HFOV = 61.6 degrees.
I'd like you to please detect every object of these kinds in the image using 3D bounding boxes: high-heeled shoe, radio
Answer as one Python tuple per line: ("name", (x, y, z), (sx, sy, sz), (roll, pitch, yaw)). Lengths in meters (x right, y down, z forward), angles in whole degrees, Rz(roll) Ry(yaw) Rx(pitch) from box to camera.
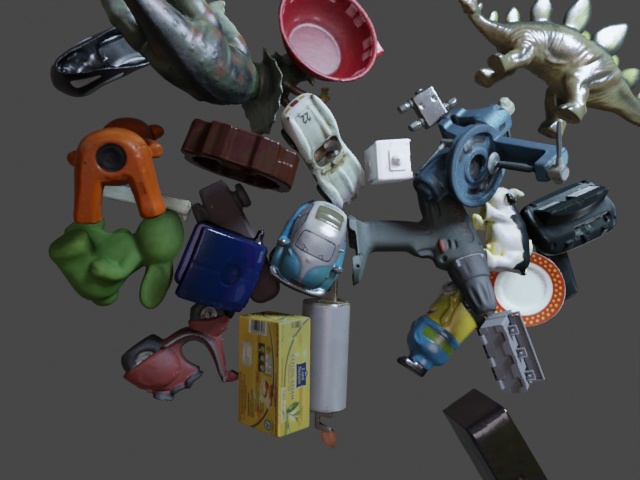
("high-heeled shoe", (-0.267, -0.286, 0.766), (0.249, 0.145, 0.086), (-38, 97, -3))
("radio", (0.295, 0.359, 0.862), (0.073, 0.131, 0.229), (-30, 95, -6))

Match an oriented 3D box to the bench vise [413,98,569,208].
("bench vise", (0.261, -0.126, 0.785), (0.224, 0.241, 0.128), (-34, 121, -23))

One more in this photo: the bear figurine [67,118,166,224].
("bear figurine", (-0.277, -0.104, 0.755), (0.120, 0.196, 0.131), (-6, 103, -12))

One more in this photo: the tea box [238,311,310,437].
("tea box", (-0.071, 0.199, 0.820), (0.068, 0.098, 0.169), (-2, 94, -47))

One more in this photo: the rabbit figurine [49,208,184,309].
("rabbit figurine", (-0.274, 0.024, 0.782), (0.170, 0.121, 0.159), (-22, 104, 0))

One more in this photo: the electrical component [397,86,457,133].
("electrical component", (0.178, -0.220, 0.886), (0.094, 0.021, 0.063), (-31, 95, -5))

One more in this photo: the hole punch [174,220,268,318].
("hole punch", (-0.142, 0.040, 0.773), (0.116, 0.092, 0.142), (22, 90, -12))

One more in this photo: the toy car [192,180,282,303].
("toy car", (-0.123, 0.005, 0.838), (0.089, 0.053, 0.202), (-27, 99, 2))

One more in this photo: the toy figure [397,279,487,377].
("toy figure", (0.203, 0.142, 0.871), (0.089, 0.082, 0.180), (39, 81, -19))

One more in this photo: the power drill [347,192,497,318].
("power drill", (0.147, 0.019, 0.827), (0.207, 0.086, 0.232), (-9, 64, 6))

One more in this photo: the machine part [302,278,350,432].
("machine part", (0.006, 0.179, 0.848), (0.079, 0.079, 0.243), (2, 92, -7))

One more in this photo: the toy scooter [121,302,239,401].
("toy scooter", (-0.200, 0.184, 0.825), (0.184, 0.075, 0.135), (-34, 97, -10))

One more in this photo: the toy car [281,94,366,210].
("toy car", (0.009, -0.128, 0.814), (0.073, 0.056, 0.201), (-44, 129, -11))

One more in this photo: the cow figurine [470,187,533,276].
("cow figurine", (0.299, -0.027, 0.872), (0.098, 0.068, 0.167), (5, 75, -6))

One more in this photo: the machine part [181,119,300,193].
("machine part", (-0.113, -0.120, 0.780), (0.179, 0.179, 0.056), (18, 87, -8))

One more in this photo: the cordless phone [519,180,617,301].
("cordless phone", (0.432, 0.006, 0.907), (0.147, 0.089, 0.184), (-23, 105, -6))

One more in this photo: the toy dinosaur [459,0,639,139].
("toy dinosaur", (0.421, -0.273, 0.878), (0.471, 0.105, 0.198), (32, 84, -12))

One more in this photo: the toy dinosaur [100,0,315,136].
("toy dinosaur", (-0.150, -0.241, 0.710), (0.131, 0.404, 0.192), (-43, 76, 22))

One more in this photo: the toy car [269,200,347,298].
("toy car", (-0.002, -0.002, 0.806), (0.109, 0.103, 0.162), (29, 52, -6))
